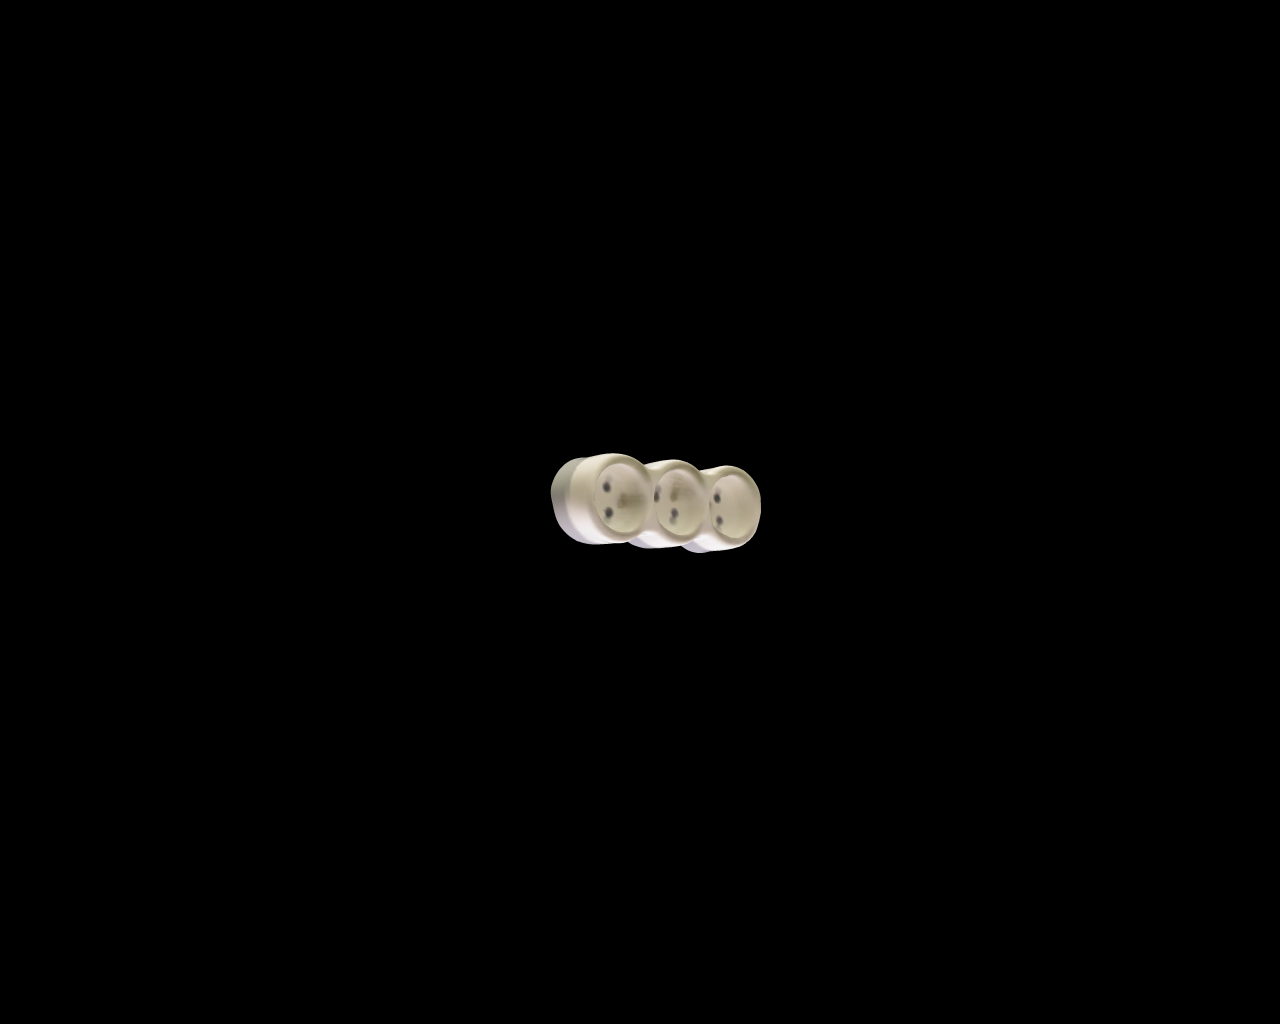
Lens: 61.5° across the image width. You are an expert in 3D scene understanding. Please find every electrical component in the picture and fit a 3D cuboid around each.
[{"bbox_3d":[0.001,-0.003,0.650,0.138,0.052,0.073,5,-8,-40],"label":"electrical component"}]
